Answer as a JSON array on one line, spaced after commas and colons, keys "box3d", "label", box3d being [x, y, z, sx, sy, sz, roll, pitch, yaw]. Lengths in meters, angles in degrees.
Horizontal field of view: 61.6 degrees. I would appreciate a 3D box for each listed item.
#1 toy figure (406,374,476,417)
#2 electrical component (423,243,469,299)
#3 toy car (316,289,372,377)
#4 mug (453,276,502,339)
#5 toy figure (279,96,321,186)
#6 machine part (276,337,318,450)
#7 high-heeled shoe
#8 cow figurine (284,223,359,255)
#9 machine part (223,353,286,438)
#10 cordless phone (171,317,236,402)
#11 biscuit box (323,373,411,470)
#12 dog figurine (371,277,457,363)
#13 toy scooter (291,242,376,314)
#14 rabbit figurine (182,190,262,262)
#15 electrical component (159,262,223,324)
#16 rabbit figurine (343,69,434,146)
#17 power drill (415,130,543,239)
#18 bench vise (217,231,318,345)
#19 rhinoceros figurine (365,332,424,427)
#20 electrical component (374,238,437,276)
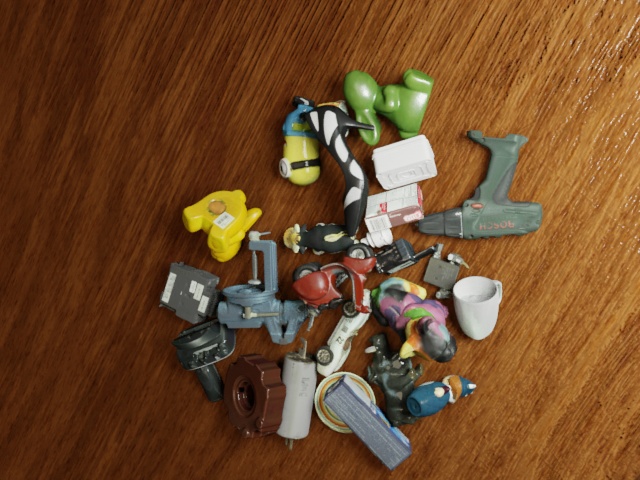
[{"box3d": [0.237, 0.294, 1.035, 0.064, 0.154, 0.057, -19, 84, 56], "label": "toy figure"}, {"box3d": [0.248, 0.066, 1.065, 0.078, 0.045, 0.102, 24, 99, 15], "label": "electrical component"}, {"box3d": [0.054, 0.191, 1.118, 0.056, 0.073, 0.201, 32, 101, 18], "label": "toy car"}, {"box3d": [0.306, 0.129, 1.029, 0.081, 0.109, 0.107, 25, 136, 44], "label": "mug"}, {"box3d": [-0.037, -0.205, 1.133, 0.089, 0.082, 0.180, 9, 92, 20], "label": "toy figure"}, {"box3d": [-0.050, 0.331, 1.154, 0.079, 0.079, 0.243, 11, 95, 17], "label": "machine part"}, {"box3d": [0.025, -0.136, 1.047, 0.145, 0.086, 0.248, 9, 93, 13], "label": "high-heeled shoe"}, {"box3d": [-0.003, -0.001, 1.117, 0.167, 0.098, 0.068, -3, 91, 13], "label": "cow figurine"}, {"box3d": [-0.145, 0.334, 1.160, 0.179, 0.056, 0.179, -7, 81, 48], "label": "machine part"}, {"box3d": [-0.241, 0.277, 1.226, 0.147, 0.089, 0.184, -23, 96, 17], "label": "cordless phone"}, {"box3d": [0.098, 0.371, 1.098, 0.063, 0.059, 0.202, -44, 89, 9], "label": "biscuit box"}, {"box3d": [0.168, 0.151, 1.005, 0.192, 0.219, 0.108, 36, 99, 13], "label": "dog figurine"}, {"box3d": [0.035, 0.095, 1.057, 0.184, 0.075, 0.135, -23, 74, 16], "label": "toy scooter"}, {"box3d": [-0.209, -0.028, 1.167, 0.122, 0.173, 0.162, 24, 54, 15], "label": "rabbit figurine"}, {"box3d": [-0.293, 0.125, 1.238, 0.134, 0.058, 0.114, 24, 101, 16], "label": "electrical component"}, {"box3d": [0.124, -0.272, 1.062, 0.170, 0.121, 0.159, 18, 117, 6], "label": "rabbit figurine"}, {"box3d": [0.306, -0.103, 1.024, 0.232, 0.086, 0.207, 6, 90, 16], "label": "power drill"}, {"box3d": [-0.114, 0.101, 1.149, 0.224, 0.129, 0.240, 0, 96, 16], "label": "bench vise"}, {"box3d": [0.152, 0.281, 1.095, 0.112, 0.073, 0.190, -17, 88, 28], "label": "rhinoceros figurine"}, {"box3d": [0.168, 0.027, 1.071, 0.119, 0.074, 0.048, -30, 71, 21], "label": "electrical component"}]
